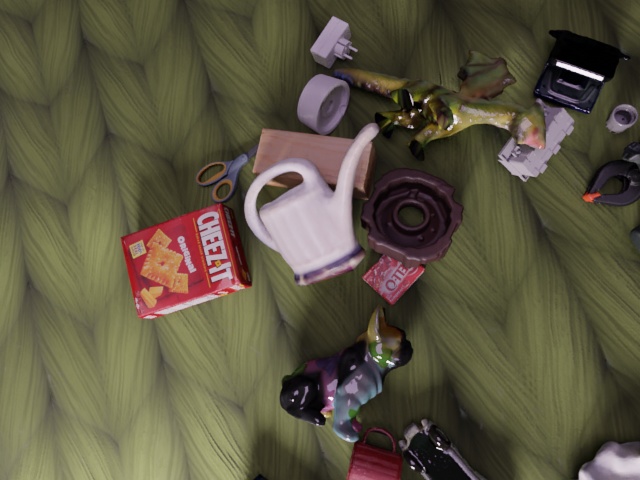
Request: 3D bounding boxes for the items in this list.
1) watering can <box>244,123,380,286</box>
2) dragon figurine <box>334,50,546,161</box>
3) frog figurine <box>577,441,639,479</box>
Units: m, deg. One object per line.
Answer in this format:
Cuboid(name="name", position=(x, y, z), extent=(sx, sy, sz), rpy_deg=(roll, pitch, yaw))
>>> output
Cuboid(name="watering can", position=(0.003, -0.043, 0.862), extent=(0.344, 0.106, 0.223), rpy_deg=(-22, 101, 43))
Cuboid(name="dragon figurine", position=(0.228, -0.272, 0.936), extent=(0.245, 0.119, 0.417), rpy_deg=(-29, 53, -17))
Cuboid(name="frog figurine", position=(0.457, 0.376, 0.768), extent=(0.157, 0.124, 0.138), rpy_deg=(-40, 81, 40))
